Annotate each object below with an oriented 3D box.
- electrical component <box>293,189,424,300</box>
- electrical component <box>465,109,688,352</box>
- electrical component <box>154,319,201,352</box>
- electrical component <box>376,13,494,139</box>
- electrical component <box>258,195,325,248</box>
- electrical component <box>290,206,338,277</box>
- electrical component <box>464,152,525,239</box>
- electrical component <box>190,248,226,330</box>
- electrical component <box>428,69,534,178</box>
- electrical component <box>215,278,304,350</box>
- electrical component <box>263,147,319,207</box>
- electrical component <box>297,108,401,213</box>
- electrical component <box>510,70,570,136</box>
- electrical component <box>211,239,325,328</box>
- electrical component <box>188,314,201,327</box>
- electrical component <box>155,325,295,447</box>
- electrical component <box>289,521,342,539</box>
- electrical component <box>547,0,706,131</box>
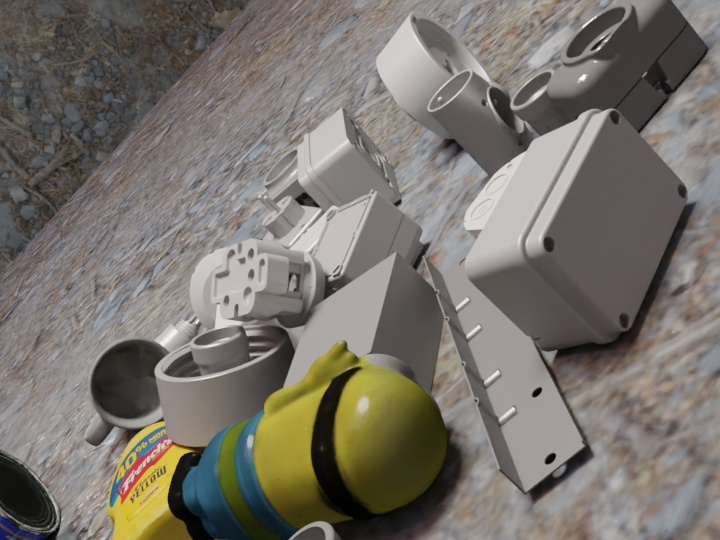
[{"bbox_3d":[0.000,0.000,0.807,0.062,0.061,0.096,-22,39,50],"label":"electrical component"},{"bbox_3d":[0.118,-0.022,0.575,0.057,0.078,0.113,-21,31,54],"label":"electrical component"},{"bbox_3d":[-0.175,0.065,1.058,0.061,0.035,0.035,-47,20,-10],"label":"electrical component"},{"bbox_3d":[0.062,-0.161,0.927,0.060,0.108,0.108,-43,19,27],"label":"electrical component"},{"bbox_3d":[-0.063,-0.042,0.982,0.047,0.076,0.083,-49,20,-10],"label":"electrical component"},{"bbox_3d":[-0.030,-0.016,0.905,0.065,0.047,0.077,-45,21,-3],"label":"electrical component"},{"bbox_3d":[0.108,-0.033,0.658,0.080,0.051,0.080,-39,21,18],"label":"electrical component"},{"bbox_3d":[-0.113,0.018,0.960,0.080,0.080,0.051,-47,15,-5],"label":"electrical component"},{"bbox_3d":[0.095,-0.117,0.810,0.044,0.077,0.079,-34,23,31],"label":"electrical component"},{"bbox_3d":[-0.082,0.044,0.872,0.062,0.061,0.096,-38,21,20],"label":"electrical component"},{"bbox_3d":[-0.060,-0.087,1.094,0.050,0.056,0.089,-39,21,19],"label":"electrical component"},{"bbox_3d":[-0.012,-0.089,0.970,0.057,0.078,0.113,-38,21,13],"label":"electrical component"},{"bbox_3d":[0.136,-0.112,0.764,0.040,0.046,0.040,-39,21,18],"label":"electrical component"},{"bbox_3d":[-0.062,0.011,0.767,0.078,0.057,0.058,-15,69,52],"label":"electrical component"},{"bbox_3d":[-0.135,0.024,1.039,0.079,0.044,0.077,-49,24,-14],"label":"electrical component"},{"bbox_3d":[-0.095,0.074,0.772,0.108,0.060,0.108,-13,15,4],"label":"electrical component"},{"bbox_3d":[-0.011,0.156,0.521,0.045,0.055,0.045,-39,21,18],"label":"electrical component"},{"bbox_3d":[0.174,-0.137,0.717,0.095,0.059,0.054,-49,20,-8],"label":"electrical component"}]
